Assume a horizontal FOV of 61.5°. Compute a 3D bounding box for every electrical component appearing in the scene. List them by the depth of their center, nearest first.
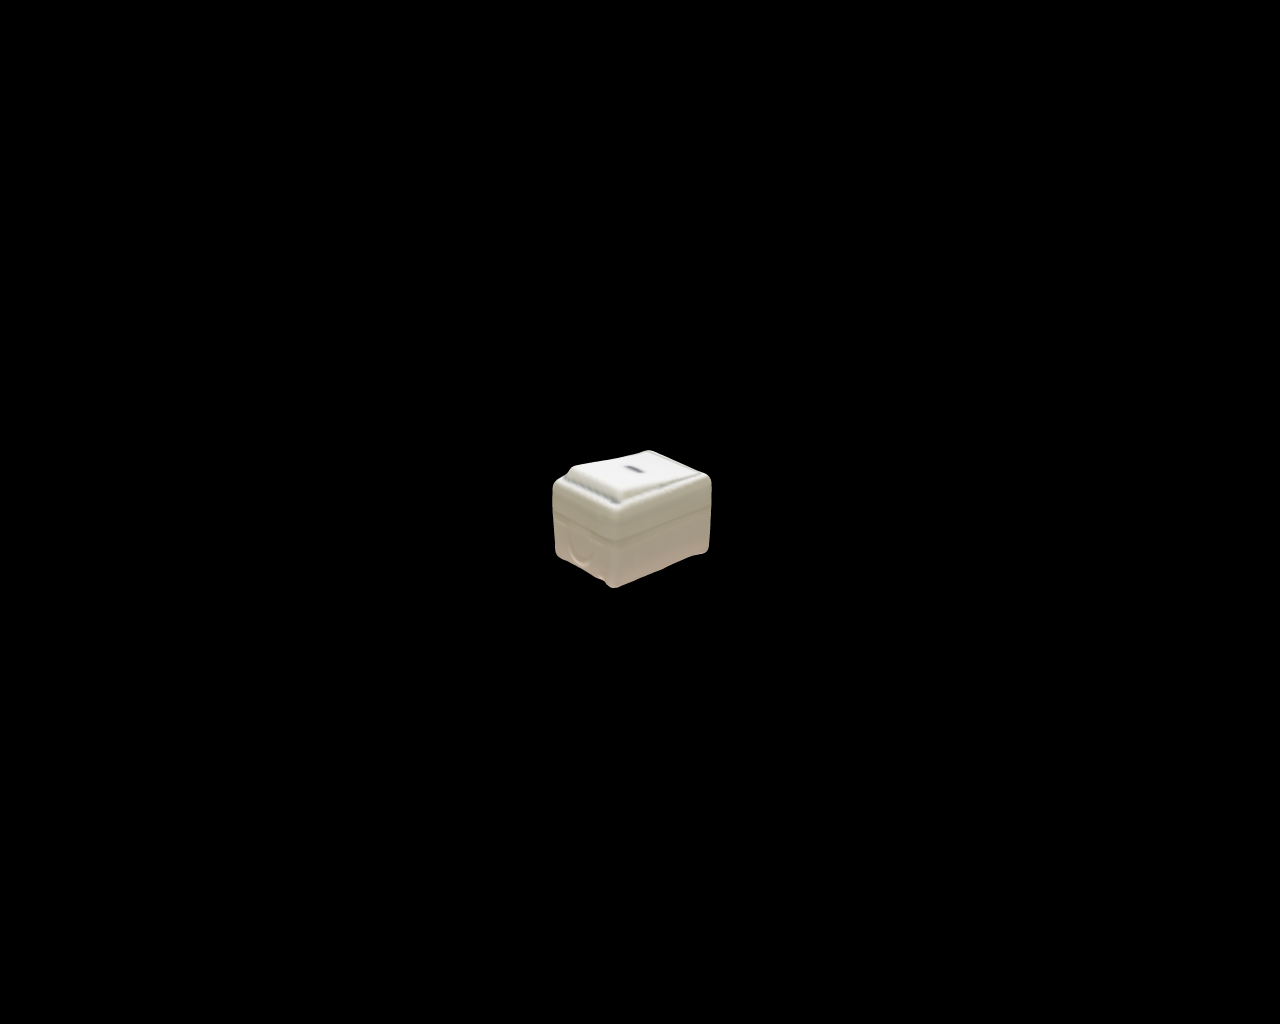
[{"bbox_3d":[0.001,-0.003,0.650,0.096,0.061,0.062,-20,32,-36],"label":"electrical component"}]
